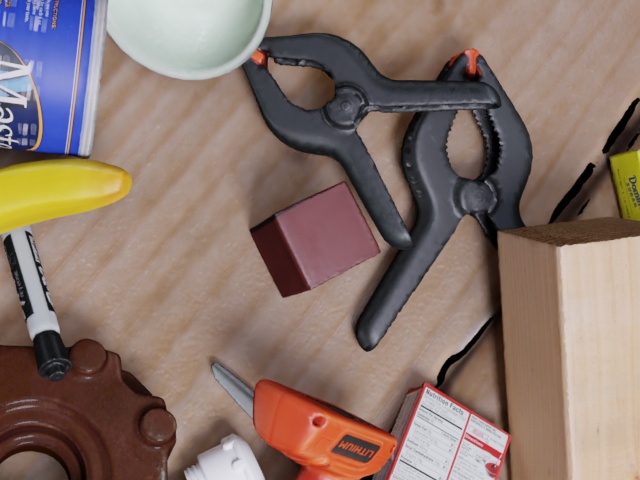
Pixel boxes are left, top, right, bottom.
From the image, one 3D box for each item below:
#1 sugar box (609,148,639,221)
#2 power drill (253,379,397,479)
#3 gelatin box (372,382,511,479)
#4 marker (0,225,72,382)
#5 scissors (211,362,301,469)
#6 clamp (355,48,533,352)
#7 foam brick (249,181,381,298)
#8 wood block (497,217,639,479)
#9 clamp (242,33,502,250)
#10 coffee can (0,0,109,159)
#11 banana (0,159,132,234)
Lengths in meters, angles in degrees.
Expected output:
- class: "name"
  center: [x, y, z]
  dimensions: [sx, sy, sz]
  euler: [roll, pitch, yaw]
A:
- class: "sugar box"
  center: [0.306, -0.035, 0.780]
  dimensions: [0.176, 0.048, 0.093]
  euler: [-13, 90, -14]
- class: "power drill"
  center: [-0.040, 0.177, 0.607]
  dimensions: [0.184, 0.057, 0.187]
  euler: [30, 85, -55]
- class: "gelatin box"
  center: [0.078, 0.150, 0.700]
  dimensions: [0.073, 0.030, 0.089]
  euler: [31, 60, -10]
- class: "marker"
  center: [-0.167, 0.033, 0.625]
  dimensions: [0.020, 0.020, 0.121]
  euler: [-15, 52, -16]
- class: "scissors"
  center: [-0.006, 0.170, 0.692]
  dimensions: [0.201, 0.016, 0.096]
  euler: [31, 78, -10]
- class: "clamp"
  center: [0.111, -0.023, 0.731]
  dimensions: [0.164, 0.036, 0.210]
  euler: [6, 87, -16]
- class: "foam brick"
  center: [-0.004, 0.001, 0.677]
  dimensions: [0.053, 0.078, 0.051]
  euler: [-26, 90, -16]
- class: "wood block"
  center: [0.178, 0.095, 0.689]
  dimensions: [0.090, 0.091, 0.206]
  euler: [-7, 98, -15]
- class: "clamp"
  center: [0.018, -0.073, 0.694]
  dimensions: [0.171, 0.039, 0.120]
  euler: [22, 82, 9]
- class: "coffee can"
  center: [-0.200, -0.106, 0.621]
  dimensions: [0.140, 0.103, 0.103]
  euler: [6, 83, -14]
- class: "banana"
  center: [-0.206, -0.003, 0.627]
  dimensions: [0.198, 0.037, 0.070]
  euler: [-32, 64, -3]
